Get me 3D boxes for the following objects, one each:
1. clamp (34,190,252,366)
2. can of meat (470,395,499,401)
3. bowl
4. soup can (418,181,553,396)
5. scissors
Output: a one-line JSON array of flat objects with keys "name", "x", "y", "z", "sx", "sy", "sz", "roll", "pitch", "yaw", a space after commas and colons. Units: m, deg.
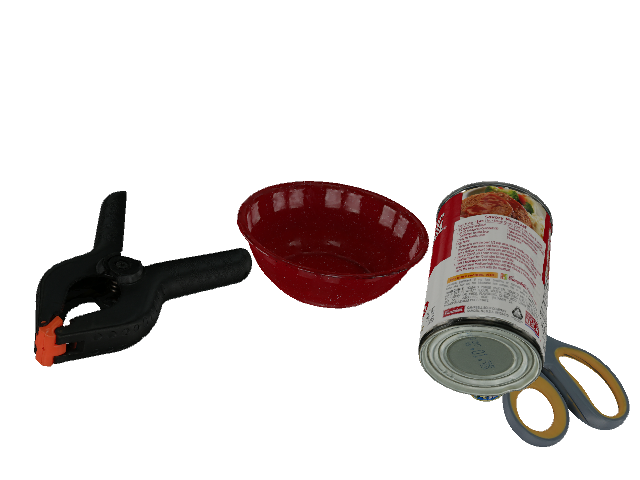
[{"name": "clamp", "x": -0.139, "y": 0.022, "z": 0.715, "sx": 0.120, "sy": 0.039, "sz": 0.171, "roll": 25, "pitch": 34, "yaw": 25}, {"name": "can of meat", "x": 0.154, "y": 0.099, "z": 1.059, "sx": 0.057, "sy": 0.084, "sz": 0.102, "roll": -25, "pitch": 52, "yaw": -21}, {"name": "bowl", "x": 0.008, "y": 0.010, "z": 0.900, "sx": 0.162, "sy": 0.055, "sz": 0.162, "roll": 6, "pitch": 29, "yaw": -4}, {"name": "soup can", "x": 0.093, "y": 0.027, "z": 0.593, "sx": 0.068, "sy": 0.102, "sz": 0.068, "roll": 8, "pitch": -41, "yaw": 7}, {"name": "scissors", "x": 0.135, "y": 0.073, "z": 0.786, "sx": 0.096, "sy": 0.016, "sz": 0.202, "roll": -34, "pitch": 61, "yaw": -25}]
